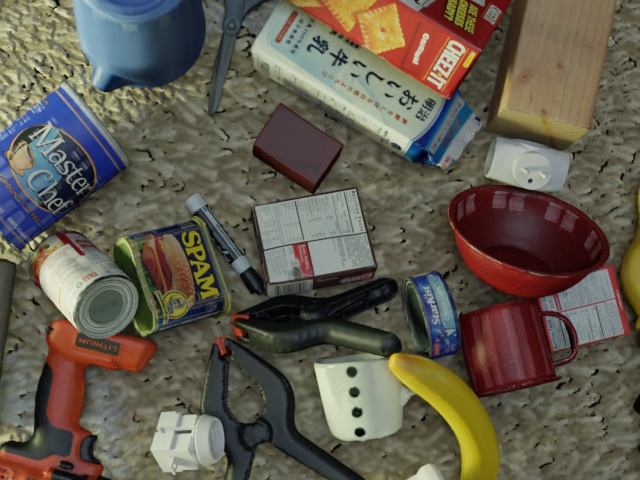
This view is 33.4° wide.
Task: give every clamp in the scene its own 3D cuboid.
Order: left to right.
[{"bbox_3d":[-0.049,0.191,1.041,0.164,0.036,0.210,-16,81,3],"label":"clamp"},{"bbox_3d":[0.001,0.084,1.033,0.171,0.120,0.039,-11,112,-2],"label":"clamp"}]

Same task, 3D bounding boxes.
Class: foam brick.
[{"bbox_3d":[-0.023,-0.091,1.080,0.078,0.051,0.053,34,81,1],"label":"foam brick"}]

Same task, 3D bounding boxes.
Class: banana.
[{"bbox_3d":[0.128,0.177,1.014,0.069,0.037,0.198,-28,115,-9],"label":"banana"}]

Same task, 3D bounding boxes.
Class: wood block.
[{"bbox_3d":[0.242,-0.210,1.096,0.090,0.091,0.206,14,81,-2],"label":"wood block"}]

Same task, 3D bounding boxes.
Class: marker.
[{"bbox_3d":[-0.094,0.005,1.077,0.020,0.020,0.121,-37,86,-8],"label":"marker"}]

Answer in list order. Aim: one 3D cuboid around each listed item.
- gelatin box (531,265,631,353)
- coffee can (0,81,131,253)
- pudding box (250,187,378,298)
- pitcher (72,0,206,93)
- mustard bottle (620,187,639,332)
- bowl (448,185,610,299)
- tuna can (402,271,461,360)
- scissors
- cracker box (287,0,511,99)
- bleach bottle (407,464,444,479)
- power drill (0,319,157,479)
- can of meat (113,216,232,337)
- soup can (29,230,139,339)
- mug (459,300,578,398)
[{"bbox_3d":[0.262,0.071,1.087,0.089,0.030,0.073,-13,84,-6],"label":"gelatin box"},{"bbox_3d":[-0.269,-0.071,1.034,0.140,0.103,0.103,-39,86,-8],"label":"coffee can"},{"bbox_3d":[-0.007,0.001,1.067,0.113,0.039,0.090,-10,69,-7],"label":"pudding box"},{"bbox_3d":[-0.165,-0.237,0.994,0.145,0.243,0.149,-12,89,-8],"label":"pitcher"},{"bbox_3d":[0.358,0.023,1.086,0.096,0.058,0.191,18,81,-5],"label":"mustard bottle"},{"bbox_3d":[0.199,0.009,1.053,0.162,0.162,0.055,10,123,-2],"label":"bowl"},{"bbox_3d":[0.109,0.074,1.048,0.033,0.086,0.086,-13,83,-8],"label":"tuna can"},{"bbox_3d":[-0.073,-0.230,1.115,0.096,0.016,0.202,-3,82,-4],"label":"scissors"},{"bbox_3d":[0.072,-0.248,1.060,0.213,0.072,0.164,32,39,1],"label":"cracker box"},{"bbox_3d":[0.013,0.305,1.002,0.250,0.102,0.068,-24,47,-6],"label":"bleach bottle"},{"bbox_3d":[-0.218,0.180,1.024,0.184,0.057,0.187,16,81,-3],"label":"power drill"},{"bbox_3d":[-0.145,0.036,1.035,0.083,0.058,0.102,-15,81,-32],"label":"can of meat"},{"bbox_3d":[-0.224,0.041,1.013,0.068,0.068,0.102,-46,46,-9],"label":"soup can"},{"bbox_3d":[0.193,0.104,1.045,0.117,0.093,0.081,-15,78,13],"label":"mug"}]
